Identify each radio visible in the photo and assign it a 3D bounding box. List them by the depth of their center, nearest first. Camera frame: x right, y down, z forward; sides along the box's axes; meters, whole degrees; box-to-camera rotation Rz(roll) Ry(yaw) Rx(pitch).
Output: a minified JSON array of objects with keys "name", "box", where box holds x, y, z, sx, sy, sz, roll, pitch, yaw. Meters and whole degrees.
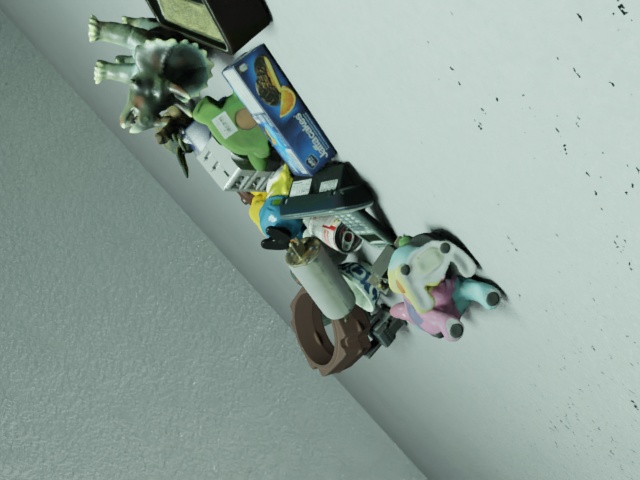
[{"name":"radio","box":[-0.175,-0.342,0.721,0.230,0.073,0.131,33,161,41]}]

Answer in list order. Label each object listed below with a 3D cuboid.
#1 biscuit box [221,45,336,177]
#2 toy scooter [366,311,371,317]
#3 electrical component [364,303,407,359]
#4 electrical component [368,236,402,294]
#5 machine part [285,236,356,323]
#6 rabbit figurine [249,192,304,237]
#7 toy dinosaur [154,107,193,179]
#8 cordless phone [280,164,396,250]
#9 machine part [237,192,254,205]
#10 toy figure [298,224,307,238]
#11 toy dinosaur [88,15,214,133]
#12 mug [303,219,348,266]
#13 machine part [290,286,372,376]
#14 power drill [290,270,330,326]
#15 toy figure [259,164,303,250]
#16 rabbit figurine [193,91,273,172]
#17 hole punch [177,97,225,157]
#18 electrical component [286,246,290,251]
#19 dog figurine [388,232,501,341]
[{"name":"biscuit box","box":[-0.060,-0.191,0.819,0.202,0.063,0.059,53,163,-23]},{"name":"toy scooter","box":[0.062,0.153,1.315,0.184,0.075,0.135,67,163,7]},{"name":"electrical component","box":[0.132,0.207,1.216,0.047,0.119,0.075,54,166,-28]},{"name":"electrical component","box":[0.120,0.044,0.880,0.045,0.102,0.078,43,-170,32]},{"name":"machine part","box":[0.004,0.076,1.046,0.079,0.079,0.243,29,159,50]},{"name":"rabbit figurine","box":[-0.101,-0.095,1.151,0.173,0.122,0.162,57,178,15]},{"name":"toy dinosaur","box":[-0.332,-0.253,1.250,0.198,0.105,0.472,63,-179,-21]},{"name":"cordless phone","box":[0.038,-0.035,0.896,0.147,0.089,0.184,-5,146,41]},{"name":"machine part","box":[-0.174,-0.142,1.284,0.179,0.056,0.179,42,163,15]},{"name":"toy figure","box":[-0.045,0.002,1.292,0.154,0.064,0.058,85,174,-60]},{"name":"toy dinosaur","box":[-0.265,-0.313,0.915,0.405,0.192,0.131,-92,14,-59]},{"name":"mug","box":[-0.002,-0.003,1.120,0.109,0.081,0.107,48,175,-24]},{"name":"machine part","box":[0.017,0.194,1.233,0.201,0.087,0.201,62,143,23]},{"name":"power drill","box":[-0.023,0.133,1.463,0.231,0.086,0.207,85,168,-58]},{"name":"toy figure","box":[-0.061,-0.058,0.972,0.089,0.180,0.082,35,129,-30]},{"name":"rabbit figurine","box":[-0.121,-0.206,0.922,0.159,0.121,0.170,45,-175,-20]},{"name":"hole punch","box":[-0.200,-0.209,1.081,0.142,0.116,0.092,50,157,-11]},{"name":"electrical component","box":[-0.103,-0.032,1.371,0.115,0.058,0.134,38,163,38]},{"name":"dog figurine","box":[0.159,0.077,0.831,0.191,0.108,0.219,48,168,-6]}]
